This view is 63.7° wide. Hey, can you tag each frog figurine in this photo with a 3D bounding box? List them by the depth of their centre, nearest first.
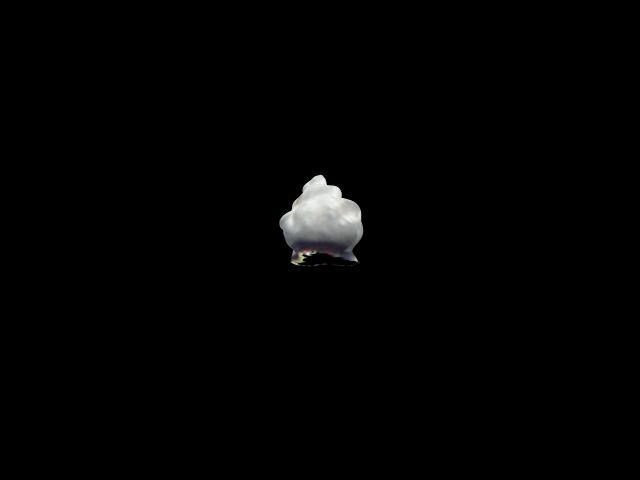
[{"bbox_3d":[0.003,-0.043,0.850,0.137,0.162,0.121,-10,-21,26],"label":"frog figurine"}]
